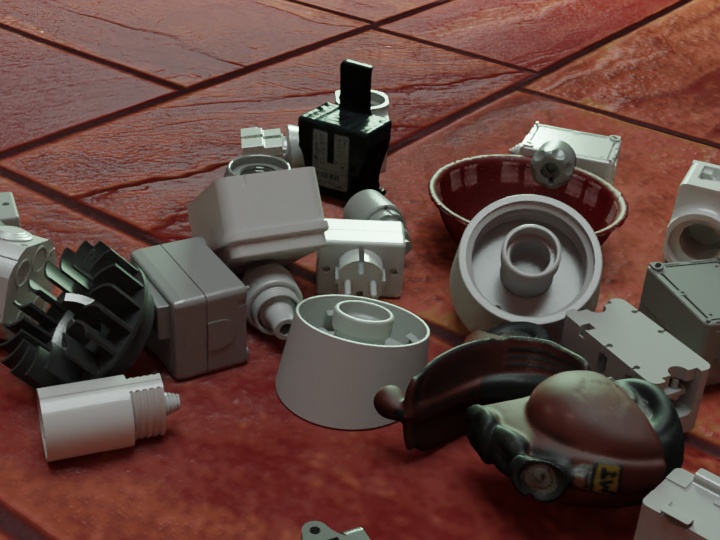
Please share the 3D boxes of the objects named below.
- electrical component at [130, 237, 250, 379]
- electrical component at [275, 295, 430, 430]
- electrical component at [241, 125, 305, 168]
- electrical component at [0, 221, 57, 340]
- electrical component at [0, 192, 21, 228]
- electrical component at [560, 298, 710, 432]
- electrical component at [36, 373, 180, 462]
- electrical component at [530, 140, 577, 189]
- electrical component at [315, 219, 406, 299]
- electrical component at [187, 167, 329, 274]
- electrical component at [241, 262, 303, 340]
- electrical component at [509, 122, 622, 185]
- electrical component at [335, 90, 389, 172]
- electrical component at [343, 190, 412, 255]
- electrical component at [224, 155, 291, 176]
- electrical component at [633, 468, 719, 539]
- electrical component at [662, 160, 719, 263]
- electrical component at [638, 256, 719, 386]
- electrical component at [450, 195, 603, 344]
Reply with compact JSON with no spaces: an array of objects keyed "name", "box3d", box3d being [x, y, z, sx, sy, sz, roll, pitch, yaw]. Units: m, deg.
[{"name":"electrical component","box3d":[-0.123,0.022,0.735,0.061,0.061,0.096,-14,34,-28]},{"name":"electrical component","box3d":[-0.003,0.057,0.711,0.099,0.064,0.099,10,17,-3]},{"name":"electrical component","box3d":[-0.079,-0.107,0.987,0.055,0.048,0.066,-7,30,-4]},{"name":"electrical component","box3d":[-0.247,0.007,0.731,0.051,0.080,0.080,15,31,8]},{"name":"electrical component","box3d":[-0.297,-0.047,0.822,0.066,0.076,0.047,-9,32,-21]},{"name":"electrical component","box3d":[0.173,0.067,0.696,0.050,0.055,0.089,-12,33,-25]},{"name":"electrical component","box3d":[-0.148,0.085,0.640,0.081,0.043,0.043,-8,32,-20]},{"name":"electrical component","box3d":[0.161,-0.091,0.882,0.035,0.035,0.061,12,28,14]},{"name":"electrical component","box3d":[0.000,0.000,0.804,0.066,0.047,0.076,2,30,-2]},{"name":"electrical component","box3d":[-0.077,-0.033,0.792,0.078,0.057,0.113,-9,-4,-22]},{"name":"electrical component","box3d":[-0.060,0.025,0.757,0.043,0.043,0.062,-7,33,-19]},{"name":"electrical component","box3d":[0.180,-0.090,0.969,0.096,0.061,0.061,13,31,15]},{"name":"electrical component","box3d":[0.000,-0.139,1.041,0.050,0.055,0.089,2,30,-3]},{"name":"electrical component","box3d":[0.018,-0.035,0.875,0.040,0.040,0.078,-12,33,-26]},{"name":"electrical component","box3d":[-0.084,-0.059,0.889,0.078,0.057,0.058,12,31,14]},{"name":"electrical component","box3d":[0.197,0.156,0.536,0.121,0.063,0.079,26,37,34]},{"name":"electrical component","box3d":[0.316,-0.017,0.828,0.150,0.089,0.062,17,32,21]},{"name":"electrical component","box3d":[0.243,0.041,0.746,0.062,0.061,0.096,-5,31,-15]},{"name":"electrical component","box3d":[0.118,-0.001,0.753,0.108,0.060,0.108,-1,67,3]}]
